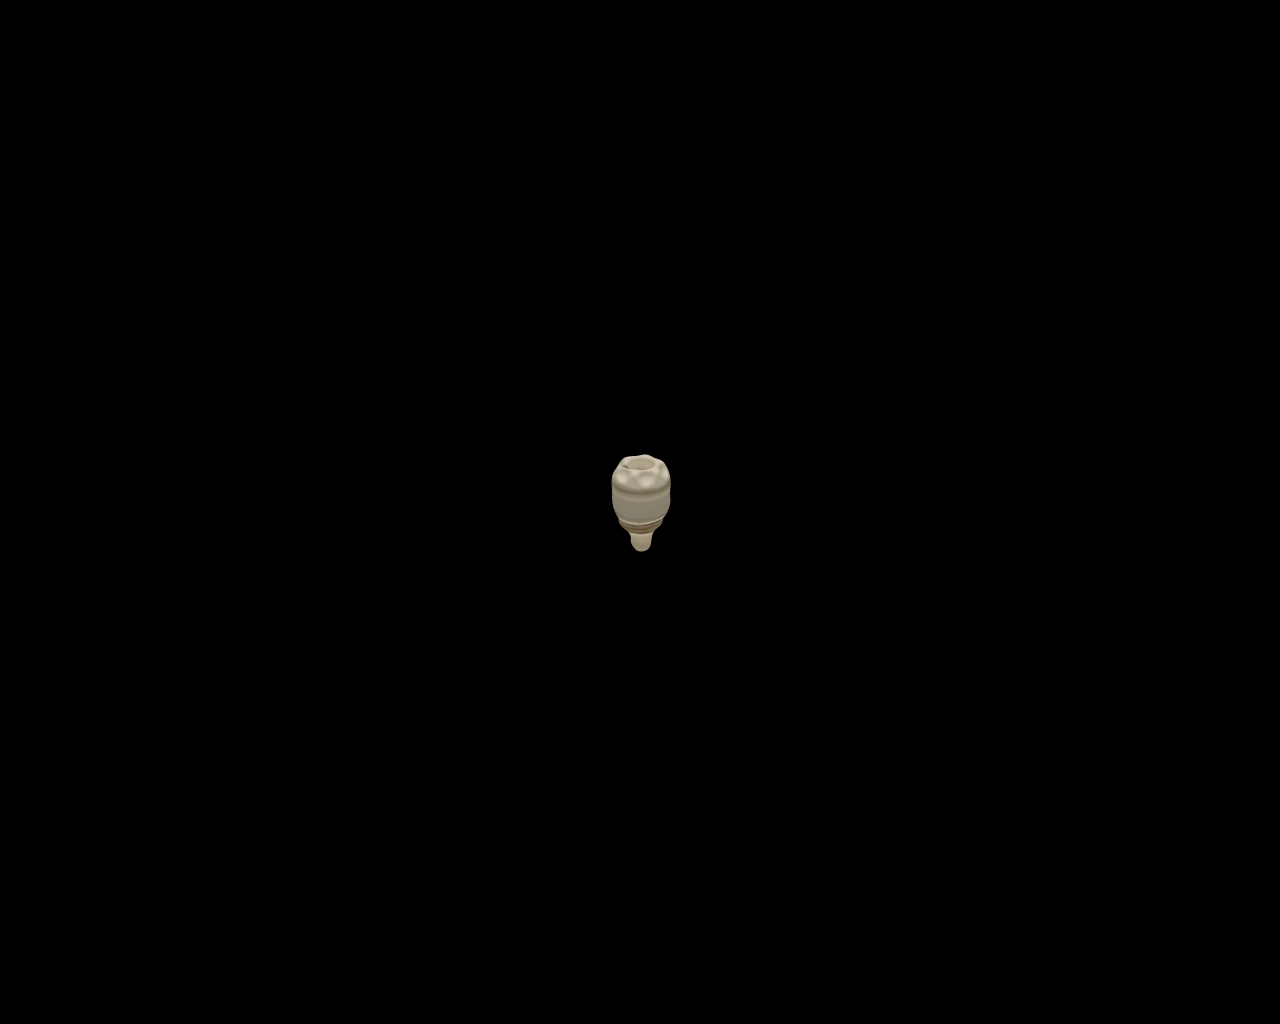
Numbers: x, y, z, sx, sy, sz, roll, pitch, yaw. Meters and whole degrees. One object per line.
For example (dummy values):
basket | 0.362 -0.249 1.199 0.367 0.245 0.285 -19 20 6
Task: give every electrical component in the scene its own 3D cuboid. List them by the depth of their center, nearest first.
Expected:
electrical component | 0.001 -0.003 0.650 0.035 0.061 0.035 0 29 0
